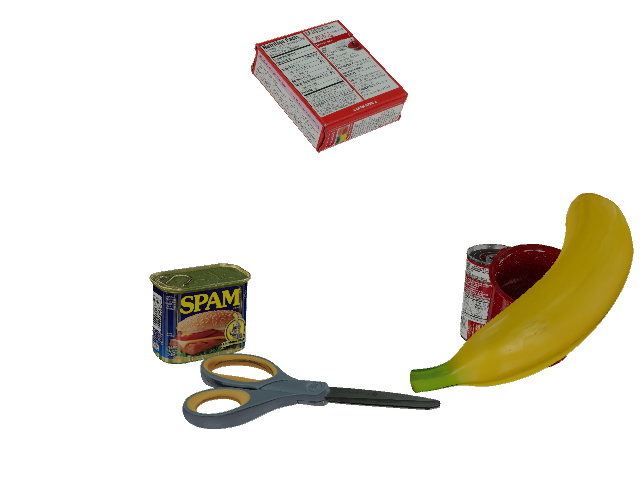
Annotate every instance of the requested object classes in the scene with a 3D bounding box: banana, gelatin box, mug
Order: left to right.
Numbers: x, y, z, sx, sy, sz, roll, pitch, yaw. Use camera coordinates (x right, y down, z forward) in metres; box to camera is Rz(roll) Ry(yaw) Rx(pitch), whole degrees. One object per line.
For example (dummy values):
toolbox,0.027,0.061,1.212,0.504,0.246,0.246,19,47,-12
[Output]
gelatin box,0.005,-0.110,0.748,0.073,0.089,0.030,-24,-30,-28
mug,0.191,0.056,0.988,0.093,0.081,0.117,-13,42,-17
banana,0.125,0.021,0.562,0.070,0.037,0.197,12,35,37

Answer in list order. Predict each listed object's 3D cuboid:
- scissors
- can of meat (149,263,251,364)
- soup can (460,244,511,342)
scissors,-0.020,0.125,0.808,0.202,0.016,0.096,11,33,34
can of meat,-0.125,0.076,1.109,0.101,0.084,0.058,-7,20,-32
soup can,0.194,0.063,1.203,0.068,0.102,0.068,2,19,-1
